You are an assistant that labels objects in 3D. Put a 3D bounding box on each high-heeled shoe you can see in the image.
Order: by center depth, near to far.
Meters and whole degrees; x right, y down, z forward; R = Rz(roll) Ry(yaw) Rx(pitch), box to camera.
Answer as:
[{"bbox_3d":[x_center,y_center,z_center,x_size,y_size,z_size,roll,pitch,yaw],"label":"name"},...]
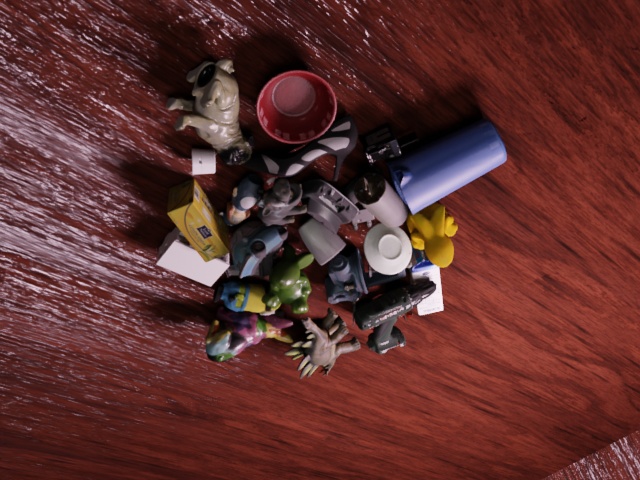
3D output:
[{"bbox_3d":[-0.047,-0.207,1.145,0.249,0.086,0.145,8,103,1],"label":"high-heeled shoe"}]

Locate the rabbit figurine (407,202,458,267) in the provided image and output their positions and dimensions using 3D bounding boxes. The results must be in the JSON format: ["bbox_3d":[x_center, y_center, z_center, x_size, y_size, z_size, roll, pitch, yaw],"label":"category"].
[{"bbox_3d":[0.279,-0.018,1.293,0.122,0.173,0.162,-14,137,8],"label":"rabbit figurine"}]

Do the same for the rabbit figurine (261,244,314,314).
[{"bbox_3d":[-0.070,0.095,1.335,0.121,0.159,0.170,20,161,10],"label":"rabbit figurine"}]

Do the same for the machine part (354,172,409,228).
[{"bbox_3d":[0.143,-0.089,1.227,0.079,0.079,0.243,-30,152,16],"label":"machine part"}]

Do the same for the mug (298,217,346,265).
[{"bbox_3d":[-0.003,-0.004,1.317,0.081,0.109,0.107,-40,96,-10],"label":"mug"}]

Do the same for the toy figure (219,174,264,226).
[{"bbox_3d":[-0.182,-0.084,1.231,0.064,0.058,0.154,29,124,-11],"label":"toy figure"}]

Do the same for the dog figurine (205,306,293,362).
[{"bbox_3d":[-0.184,0.255,1.463,0.219,0.192,0.108,4,126,7],"label":"dog figurine"}]

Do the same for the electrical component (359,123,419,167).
[{"bbox_3d":[0.150,-0.212,1.161,0.119,0.075,0.047,-21,132,14],"label":"electrical component"}]

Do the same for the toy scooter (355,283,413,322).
[{"bbox_3d":[0.196,0.208,1.551,0.184,0.075,0.135,-35,130,15],"label":"toy scooter"}]

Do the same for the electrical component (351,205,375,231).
[{"bbox_3d":[0.100,-0.064,1.321,0.063,0.021,0.093,-12,133,2],"label":"electrical component"}]

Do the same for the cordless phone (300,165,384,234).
[{"bbox_3d":[0.051,-0.119,1.238,0.184,0.089,0.146,-44,126,13],"label":"cordless phone"}]

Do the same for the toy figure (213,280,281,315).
[{"bbox_3d":[-0.189,0.149,1.425,0.180,0.082,0.089,16,126,-19],"label":"toy figure"}]

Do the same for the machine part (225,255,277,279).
[{"bbox_3d":[-0.181,0.071,1.384,0.139,0.039,0.084,-4,137,-9],"label":"machine part"}]

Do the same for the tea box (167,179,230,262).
[{"bbox_3d":[-0.274,-0.043,1.224,0.068,0.098,0.169,-21,130,8],"label":"tea box"}]

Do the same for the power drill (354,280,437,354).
[{"bbox_3d":[0.202,0.210,1.438,0.232,0.086,0.207,-18,144,-16],"label":"power drill"}]

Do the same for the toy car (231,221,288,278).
[{"bbox_3d":[-0.156,0.005,1.277,0.103,0.162,0.109,41,141,7],"label":"toy car"}]

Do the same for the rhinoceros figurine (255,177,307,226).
[{"bbox_3d":[-0.091,-0.087,1.181,0.112,0.073,0.190,-5,167,-18],"label":"rhinoceros figurine"}]

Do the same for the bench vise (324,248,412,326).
[{"bbox_3d":[0.125,0.099,1.412,0.241,0.129,0.223,-14,135,8],"label":"bench vise"}]

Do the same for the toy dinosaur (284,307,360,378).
[{"bbox_3d":[0.007,0.313,1.560,0.198,0.105,0.470,-32,149,-1],"label":"toy dinosaur"}]

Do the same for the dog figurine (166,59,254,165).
[{"bbox_3d":[-0.181,-0.248,1.069,0.172,0.121,0.190,-35,142,24],"label":"dog figurine"}]
